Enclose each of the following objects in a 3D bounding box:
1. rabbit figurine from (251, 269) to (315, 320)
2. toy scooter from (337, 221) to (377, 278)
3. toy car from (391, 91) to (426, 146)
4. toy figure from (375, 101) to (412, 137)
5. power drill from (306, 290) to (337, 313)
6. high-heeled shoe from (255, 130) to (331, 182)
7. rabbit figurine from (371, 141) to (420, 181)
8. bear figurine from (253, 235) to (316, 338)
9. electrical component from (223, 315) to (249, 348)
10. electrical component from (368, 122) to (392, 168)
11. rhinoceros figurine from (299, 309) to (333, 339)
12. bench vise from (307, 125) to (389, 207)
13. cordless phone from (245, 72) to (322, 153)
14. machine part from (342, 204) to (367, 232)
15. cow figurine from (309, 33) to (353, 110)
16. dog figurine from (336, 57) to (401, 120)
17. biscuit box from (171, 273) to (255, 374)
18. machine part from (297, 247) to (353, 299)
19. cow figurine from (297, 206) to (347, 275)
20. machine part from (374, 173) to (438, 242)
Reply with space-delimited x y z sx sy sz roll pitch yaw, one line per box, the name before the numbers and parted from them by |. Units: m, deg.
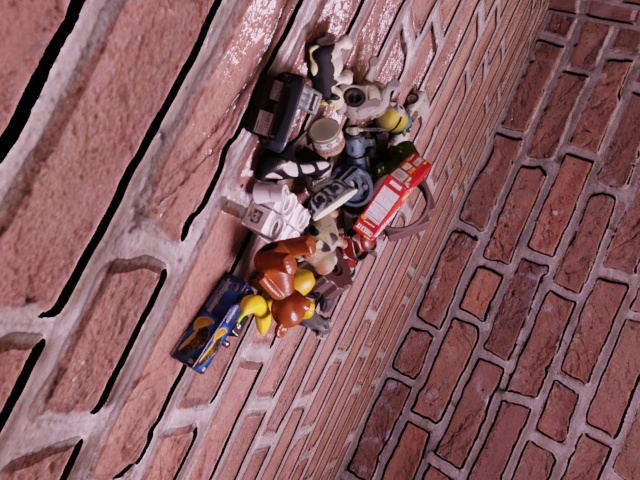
rabbit figurine | -0.081 0.115 1.259 0.162 0.122 0.173 -1 155 -29
toy scooter | 0.092 0.009 1.505 0.184 0.075 0.135 -52 132 -33
toy car | 0.277 -0.378 1.691 0.201 0.056 0.073 -62 158 -12
toy figure | 0.217 -0.345 1.557 0.180 0.082 0.089 8 102 -70
power drill | 0.015 0.121 1.560 0.207 0.086 0.231 0 110 -62
high-heeled shoe | -0.057 -0.141 1.150 0.145 0.086 0.248 -48 160 -7
rabbit figurine | 0.191 -0.229 1.544 0.121 0.170 0.159 74 1 -61
bear figurine | -0.061 0.100 1.114 0.120 0.132 0.195 -38 115 -49
electrical component | -0.189 0.182 1.168 0.045 0.078 0.102 53 45 -36
electrical component | 0.148 -0.263 1.471 0.048 0.075 0.119 -10 88 -45
rhinoceros figurine | -0.024 0.220 1.529 0.073 0.112 0.190 -62 150 -17
bench vise | 0.077 -0.168 1.366 0.240 0.129 0.223 -47 149 -48
cordless phone | -0.054 -0.240 1.038 0.184 0.089 0.146 -12 122 -69
machine part | 0.109 -0.057 1.601 0.079 0.079 0.243 -56 155 -25
cow figurine | 0.016 -0.336 1.117 0.098 0.068 0.167 -42 145 -36
dog figurine | 0.103 -0.327 1.310 0.172 0.121 0.190 -27 168 -8
biscuit box | -0.216 0.168 1.101 0.202 0.059 0.062 -59 157 -18
machine part | 0.012 0.067 1.382 0.056 0.179 0.179 -38 170 25
cow figurine | -0.003 -0.004 1.290 0.127 0.195 0.085 19 134 -36
machine part | 0.239 -0.111 1.631 0.087 0.201 0.201 46 24 -75
